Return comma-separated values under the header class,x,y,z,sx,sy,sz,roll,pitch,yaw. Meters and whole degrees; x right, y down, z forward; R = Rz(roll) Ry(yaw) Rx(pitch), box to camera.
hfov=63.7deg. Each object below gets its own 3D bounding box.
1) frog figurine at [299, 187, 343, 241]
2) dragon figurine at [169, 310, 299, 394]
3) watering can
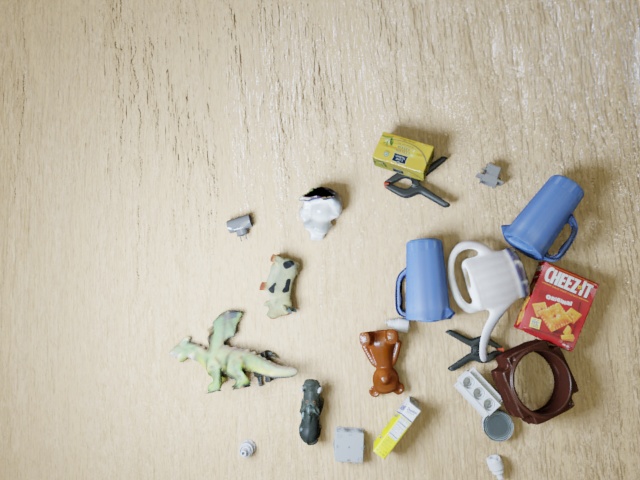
class,x,y,z,sx,sy,sz,roll,pitch,yaw
frog figurine,0.005,-0.082,1.624,0.137,0.125,0.156,-10,119,-2
dragon figurine,-0.272,0.336,1.587,0.409,0.121,0.246,-14,73,11
watering can,0.509,0.161,1.514,0.224,0.103,0.350,-17,81,4
